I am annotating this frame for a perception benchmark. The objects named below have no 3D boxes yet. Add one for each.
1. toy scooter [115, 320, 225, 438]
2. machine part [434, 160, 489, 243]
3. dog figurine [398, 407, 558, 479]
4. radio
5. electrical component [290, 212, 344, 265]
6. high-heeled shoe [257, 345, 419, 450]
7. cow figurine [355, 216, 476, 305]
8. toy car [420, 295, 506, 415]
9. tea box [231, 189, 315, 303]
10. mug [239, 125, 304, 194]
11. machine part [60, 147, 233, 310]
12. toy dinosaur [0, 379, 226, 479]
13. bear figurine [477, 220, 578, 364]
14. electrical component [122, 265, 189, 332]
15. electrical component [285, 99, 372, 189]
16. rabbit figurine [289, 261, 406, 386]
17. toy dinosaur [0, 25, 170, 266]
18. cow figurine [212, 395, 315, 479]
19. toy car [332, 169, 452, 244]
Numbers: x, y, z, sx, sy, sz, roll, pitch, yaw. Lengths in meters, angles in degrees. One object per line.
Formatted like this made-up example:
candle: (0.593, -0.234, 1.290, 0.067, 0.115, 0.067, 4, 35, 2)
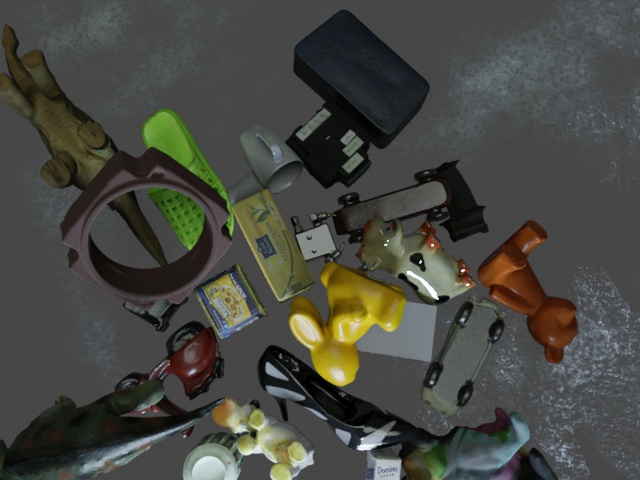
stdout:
toy scooter: (-0.216, 0.225, 0.843, 0.184, 0.075, 0.135, -42, 83, -5)
machine part: (0.236, -0.069, 0.931, 0.084, 0.039, 0.139, -17, 80, -9)
dog figurine: (0.226, 0.358, 0.820, 0.219, 0.108, 0.191, -27, 84, -2)
radio: (0.074, -0.286, 0.953, 0.229, 0.073, 0.131, 44, 80, 4)
electrical component: (-0.002, -0.001, 0.908, 0.078, 0.045, 0.102, -13, 80, -6)
high-heeled shoe: (0.025, 0.231, 0.820, 0.249, 0.086, 0.145, 1, 113, 15)
cow figurine: (0.143, 0.033, 0.867, 0.127, 0.085, 0.194, -42, 111, 17)
toy car: (0.234, 0.185, 0.877, 0.074, 0.056, 0.201, 29, 78, 10)
tea box: (-0.075, 0.013, 0.876, 0.068, 0.098, 0.169, -28, 80, -8)
mug: (-0.092, -0.146, 0.906, 0.081, 0.109, 0.107, -38, 70, -9)
machine part: (-0.244, -0.012, 0.774, 0.201, 0.087, 0.201, -48, 123, 7)
toy dinosaur: (-0.341, 0.285, 0.740, 0.405, 0.192, 0.131, -24, 92, 23)
bear figurine: (0.352, 0.088, 0.863, 0.120, 0.132, 0.196, -34, 74, -34)
electrical component: (-0.285, 0.090, 0.879, 0.119, 0.047, 0.075, 32, 79, 4)
electrical component: (0.023, -0.157, 0.934, 0.115, 0.058, 0.134, -43, 84, -7)
rabbit figurine: (0.032, 0.128, 0.788, 0.162, 0.122, 0.173, 17, 98, -6)
toy dinosaur: (-0.360, -0.126, 0.841, 0.105, 0.198, 0.471, -32, 89, -6)
cow figurine: (-0.085, 0.296, 0.833, 0.167, 0.098, 0.068, 31, 88, 21)
toy car: (0.121, -0.054, 0.911, 0.202, 0.053, 0.089, -18, 84, 11)
